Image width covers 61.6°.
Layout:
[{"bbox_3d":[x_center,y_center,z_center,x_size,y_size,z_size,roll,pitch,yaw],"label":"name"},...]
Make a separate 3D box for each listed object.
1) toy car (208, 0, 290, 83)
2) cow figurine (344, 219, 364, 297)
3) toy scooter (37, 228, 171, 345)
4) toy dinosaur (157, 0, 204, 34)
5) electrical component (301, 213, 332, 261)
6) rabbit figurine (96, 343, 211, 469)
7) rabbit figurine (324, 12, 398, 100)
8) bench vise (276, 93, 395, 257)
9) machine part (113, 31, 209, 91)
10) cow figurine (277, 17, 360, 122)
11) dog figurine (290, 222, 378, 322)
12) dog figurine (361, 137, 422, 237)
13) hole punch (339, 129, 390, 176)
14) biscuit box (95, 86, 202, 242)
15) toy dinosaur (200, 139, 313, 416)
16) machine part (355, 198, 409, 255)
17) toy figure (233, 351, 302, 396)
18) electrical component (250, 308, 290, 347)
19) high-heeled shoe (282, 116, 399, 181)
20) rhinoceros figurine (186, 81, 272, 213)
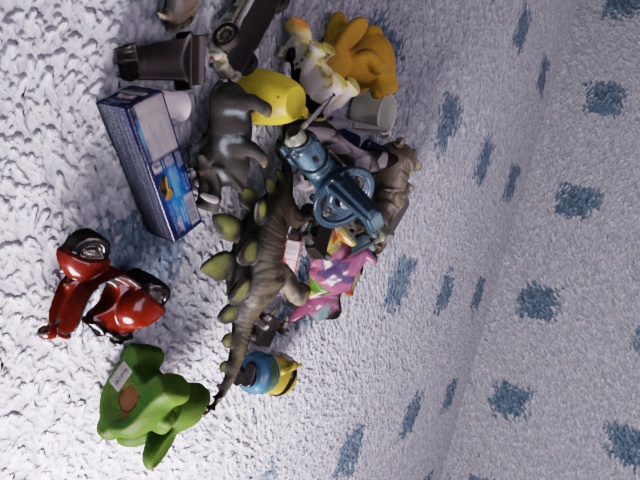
[{"bbox_3d":[-0.103,-0.325,0.788,0.201,0.056,0.073,-65,155,-11],"label":"toy car"},{"bbox_3d":[0.051,0.024,1.178,0.127,0.086,0.194,-61,151,-25],"label":"cow figurine"},{"bbox_3d":[-0.279,0.081,0.683,0.135,0.075,0.183,-62,145,-19],"label":"toy scooter"},{"bbox_3d":[-0.042,-0.392,0.625,0.131,0.405,0.192,65,23,-14],"label":"toy dinosaur"},{"bbox_3d":[-0.002,-0.003,0.939,0.094,0.021,0.063,47,49,-47],"label":"electrical component"},{"bbox_3d":[-0.231,0.255,0.799,0.159,0.121,0.170,-62,146,-6],"label":"rabbit figurine"},{"bbox_3d":[0.056,-0.329,0.990,0.173,0.122,0.162,-22,130,-30],"label":"rabbit figurine"},{"bbox_3d":[0.033,-0.085,0.863,0.129,0.241,0.223,-34,142,-10],"label":"bench vise"},{"bbox_3d":[-0.198,-0.230,0.693,0.139,0.039,0.084,-24,136,-52],"label":"machine part"},{"bbox_3d":[-0.018,-0.284,0.897,0.098,0.167,0.068,-40,168,31],"label":"cow figurine"},{"bbox_3d":[0.001,0.060,1.062,0.191,0.108,0.219,42,104,-17],"label":"dog figurine"},{"bbox_3d":[0.149,-0.115,1.190,0.190,0.121,0.172,-63,151,-45],"label":"dog figurine"},{"bbox_3d":[0.077,-0.165,1.129,0.142,0.092,0.115,1,108,-62],"label":"hole punch"},{"bbox_3d":[-0.218,-0.095,0.706,0.059,0.063,0.202,-45,140,-39],"label":"biscuit box"},{"bbox_3d":[-0.106,0.047,0.890,0.198,0.105,0.471,25,68,-56],"label":"toy dinosaur"},{"bbox_3d":[0.152,-0.047,1.302,0.243,0.079,0.079,-54,145,-36],"label":"machine part"},{"bbox_3d":[-0.108,0.262,1.044,0.089,0.082,0.180,-63,154,5],"label":"toy figure"},{"bbox_3d":[-0.101,0.170,1.042,0.102,0.045,0.078,44,65,-56],"label":"electrical component"},{"bbox_3d":[0.043,-0.191,1.003,0.249,0.086,0.145,-13,102,-33],"label":"high-heeled shoe"},{"bbox_3d":[-0.137,-0.132,0.784,0.112,0.073,0.190,3,108,-38],"label":"rhinoceros figurine"}]
